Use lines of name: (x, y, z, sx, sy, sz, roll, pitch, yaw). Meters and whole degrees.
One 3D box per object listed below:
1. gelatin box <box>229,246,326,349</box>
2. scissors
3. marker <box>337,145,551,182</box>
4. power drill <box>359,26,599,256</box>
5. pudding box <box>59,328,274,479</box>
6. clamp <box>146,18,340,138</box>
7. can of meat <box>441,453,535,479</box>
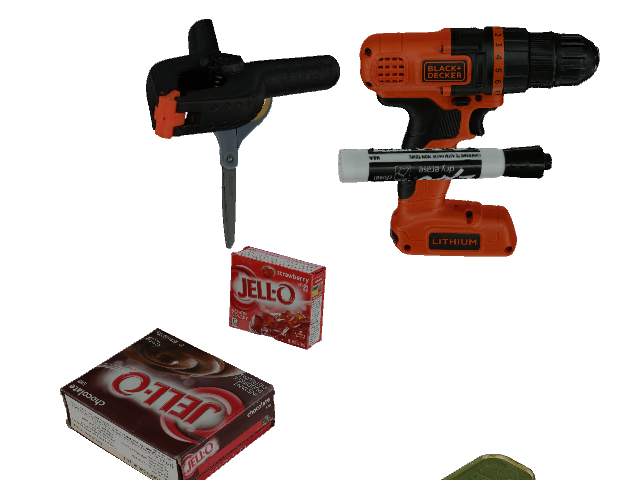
gelatin box: (-0.041, 0.051, 0.969, 0.089, 0.073, 0.030, 14, 21, 28)
scissors: (-0.083, -0.099, 1.168, 0.096, 0.202, 0.016, -15, -4, -17)
marker: (0.071, -0.043, 0.603, 0.121, 0.020, 0.020, -2, 0, -5)
power drill: (0.125, -0.080, 0.861, 0.184, 0.188, 0.057, 1, 26, 7)
pudding box: (-0.100, 0.110, 0.702, 0.114, 0.039, 0.089, 19, 34, 34)
clamp: (-0.075, -0.115, 0.741, 0.120, 0.039, 0.171, 18, 28, 25)
can of meat: (0.131, 0.240, 0.889, 0.101, 0.084, 0.058, -21, 28, -35)
